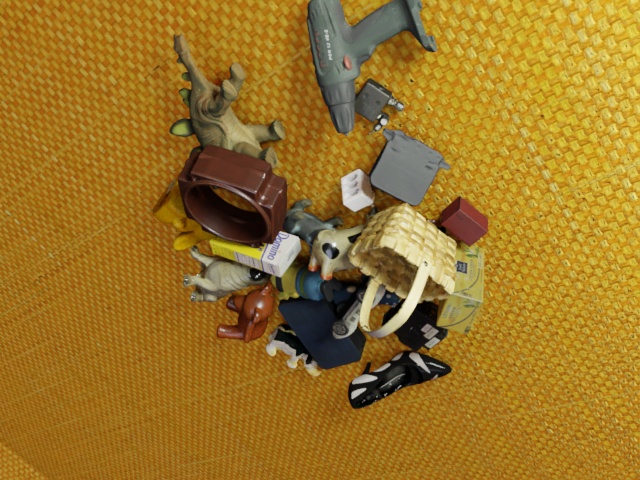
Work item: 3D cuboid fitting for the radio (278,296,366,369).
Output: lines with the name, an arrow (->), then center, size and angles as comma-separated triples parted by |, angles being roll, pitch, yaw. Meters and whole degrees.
radio -> 0.010, 0.209, 1.321 | 0.131, 0.073, 0.229 | -19, 118, 28

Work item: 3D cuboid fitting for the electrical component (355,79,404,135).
electrical component -> 0.091, -0.243, 0.979 | 0.102, 0.045, 0.078 | 37, 129, -10

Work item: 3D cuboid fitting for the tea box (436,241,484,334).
tea box -> 0.283, 0.092, 1.080 | 0.068, 0.170, 0.098 | 15, 127, 6

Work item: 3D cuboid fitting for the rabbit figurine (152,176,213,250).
rabbit figurine -> -0.283, -0.044, 1.211 | 0.173, 0.122, 0.162 | 27, 125, -27

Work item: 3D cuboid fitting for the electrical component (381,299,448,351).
electrical component -> 0.227, 0.194, 1.245 | 0.134, 0.058, 0.115 | 35, 130, -8

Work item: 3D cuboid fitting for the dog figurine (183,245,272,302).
dog figurine -> -0.197, 0.091, 1.239 | 0.191, 0.121, 0.172 | 5, 163, 5

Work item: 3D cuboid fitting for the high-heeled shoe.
high-heeled shoe -> 0.191, 0.353, 1.317 | 0.249, 0.145, 0.086 | -7, 123, 25

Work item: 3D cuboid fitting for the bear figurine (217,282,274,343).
bear figurine -> -0.180, 0.173, 1.299 | 0.132, 0.120, 0.195 | 14, 152, 2

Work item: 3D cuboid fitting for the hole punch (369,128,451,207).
hole punch -> 0.160, -0.136, 1.021 | 0.142, 0.092, 0.115 | 29, 99, 0

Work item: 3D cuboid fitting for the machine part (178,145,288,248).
machine part -> -0.170, -0.079, 1.063 | 0.202, 0.087, 0.200 | 19, 148, 7

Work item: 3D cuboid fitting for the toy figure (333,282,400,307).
toy figure -> 0.107, 0.126, 1.235 | 0.155, 0.064, 0.057 | -1, 83, 14

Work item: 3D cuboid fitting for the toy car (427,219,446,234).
toy car -> 0.217, 0.045, 1.145 | 0.089, 0.053, 0.201 | 10, 128, 15

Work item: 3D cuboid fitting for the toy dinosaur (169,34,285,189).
toy dinosaur -> -0.170, -0.186, 1.080 | 0.199, 0.105, 0.470 | -8, 126, 33

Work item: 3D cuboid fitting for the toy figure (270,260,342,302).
toy figure -> -0.037, 0.089, 1.224 | 0.180, 0.082, 0.089 | 6, 113, 45

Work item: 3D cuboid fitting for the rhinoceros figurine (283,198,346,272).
rhinoceros figurine -> -0.002, -0.004, 1.168 | 0.190, 0.073, 0.112 | 36, 127, -9

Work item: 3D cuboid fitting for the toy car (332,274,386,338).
toy car -> 0.083, 0.140, 1.170 | 0.056, 0.073, 0.201 | 28, 127, -6

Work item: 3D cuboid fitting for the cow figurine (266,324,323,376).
cow figurine -> -0.051, 0.283, 1.401 | 0.167, 0.068, 0.098 | 32, 122, -6

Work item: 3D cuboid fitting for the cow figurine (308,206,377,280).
cow figurine -> 0.076, 0.004, 1.100 | 0.195, 0.086, 0.127 | -7, 116, -28

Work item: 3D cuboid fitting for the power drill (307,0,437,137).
power drill -> 0.085, -0.311, 0.895 | 0.207, 0.086, 0.231 | -14, 103, 29
